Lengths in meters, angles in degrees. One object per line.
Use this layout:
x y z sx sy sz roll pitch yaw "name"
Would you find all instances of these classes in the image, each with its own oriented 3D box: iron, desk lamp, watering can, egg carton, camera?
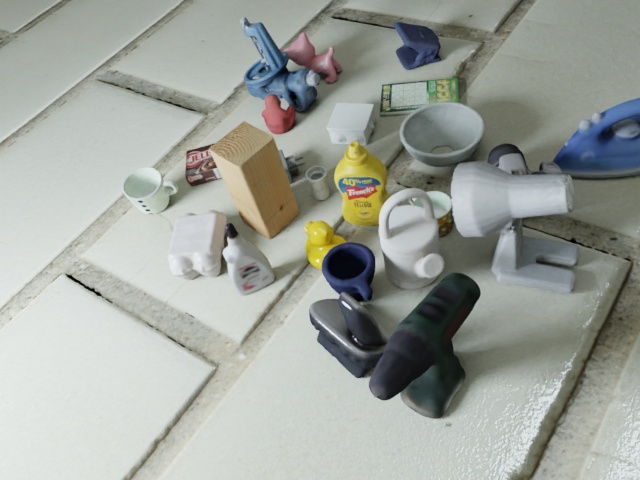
0.551 -0.199 1.045 0.258 0.142 0.118 -13 50 4 "iron"
0.316 -0.029 0.919 0.202 0.214 0.118 9 54 21 "desk lamp"
0.153 -0.006 0.954 0.101 0.194 0.172 -40 53 -18 "watering can"
-0.237 0.008 1.122 0.107 0.069 0.150 -7 50 9 "egg carton"
0.367 -0.121 1.055 0.143 0.101 0.137 -6 51 10 "camera"

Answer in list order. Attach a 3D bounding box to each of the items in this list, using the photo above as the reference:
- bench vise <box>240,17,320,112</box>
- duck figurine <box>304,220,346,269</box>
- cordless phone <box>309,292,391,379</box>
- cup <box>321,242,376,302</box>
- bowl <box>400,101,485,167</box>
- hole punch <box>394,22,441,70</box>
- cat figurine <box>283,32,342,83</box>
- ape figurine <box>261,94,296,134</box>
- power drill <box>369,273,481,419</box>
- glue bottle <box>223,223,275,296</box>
-0.095 -0.417 1.333 0.207 0.220 0.121 3 52 16 "bench vise"
0.010 0.004 1.052 0.078 0.086 0.104 -40 53 -18 "duck figurine"
0.042 0.117 0.887 0.147 0.185 0.094 33 66 33 "cordless phone"
0.061 0.074 0.977 0.092 0.095 0.117 -28 50 -9 "cup"
0.249 -0.203 1.168 0.167 0.075 0.167 -7 50 9 "bowl"
0.236 -0.483 1.388 0.101 0.091 0.108 -17 50 0 "hole punch"
-0.020 -0.454 1.411 0.127 0.118 0.067 5 53 18 "cat figurine"
-0.101 -0.297 1.321 0.077 0.092 0.076 8 54 20 "ape figurine"
0.152 0.165 0.805 0.075 0.209 0.230 24 61 29 "power drill"
-0.136 0.029 1.011 0.078 0.173 0.037 -28 50 -9 "glue bottle"
